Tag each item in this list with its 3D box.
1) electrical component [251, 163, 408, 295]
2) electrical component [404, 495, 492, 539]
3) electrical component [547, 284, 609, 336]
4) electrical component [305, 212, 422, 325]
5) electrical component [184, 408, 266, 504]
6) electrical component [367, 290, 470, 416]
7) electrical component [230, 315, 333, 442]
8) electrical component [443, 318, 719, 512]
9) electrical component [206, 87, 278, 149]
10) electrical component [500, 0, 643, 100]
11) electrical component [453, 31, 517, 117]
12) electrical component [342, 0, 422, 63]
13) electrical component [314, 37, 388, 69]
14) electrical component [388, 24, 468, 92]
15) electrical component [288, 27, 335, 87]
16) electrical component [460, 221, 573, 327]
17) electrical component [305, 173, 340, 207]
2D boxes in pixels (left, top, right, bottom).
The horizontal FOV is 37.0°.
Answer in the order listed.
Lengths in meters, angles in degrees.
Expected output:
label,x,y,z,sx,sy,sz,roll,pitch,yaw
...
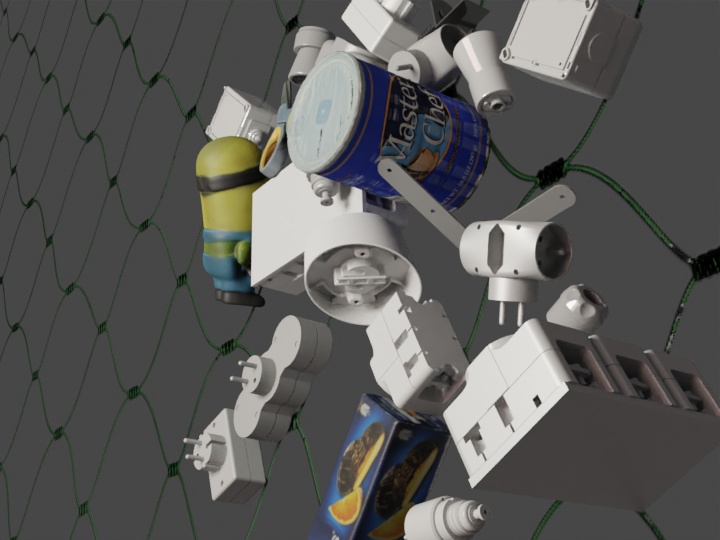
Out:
label,x,y,z,sx,sy,sz,roll,pitch,yaw
electrical component,-0.030,-0.057,1.038,0.186,0.060,0.105,-31,52,46
electrical component,0.068,0.190,0.808,0.078,0.040,0.040,-31,52,46
electrical component,0.146,0.041,0.762,0.061,0.035,0.035,-55,38,30
electrical component,0.000,0.000,0.940,0.099,0.099,0.064,-50,34,32
electrical component,-0.143,0.186,1.088,0.047,0.076,0.083,-47,41,34
electrical component,0.046,0.071,0.882,0.055,0.050,0.089,-53,39,29
electrical component,-0.090,0.104,1.046,0.138,0.074,0.052,-60,36,20
electrical component,0.137,0.088,0.649,0.089,0.150,0.061,-53,40,29
electrical component,-0.123,-0.159,1.216,0.096,0.061,0.061,43,113,54
electrical component,0.157,-0.171,0.811,0.096,0.061,0.061,35,106,55
electrical component,0.107,-0.161,0.900,0.044,0.044,0.065,-41,50,40
electrical component,0.033,-0.249,1.038,0.075,0.047,0.083,-54,38,19
electrical component,-0.006,-0.191,1.065,0.095,0.054,0.059,42,111,54
electrical component,0.052,-0.178,0.955,0.077,0.079,0.043,-34,80,44
electrical component,-0.051,-0.227,1.154,0.045,0.045,0.055,-6,72,55
electrical component,0.116,0.003,0.812,0.077,0.043,0.079,4,91,50
electrical component,-0.032,-0.093,0.961,0.040,0.040,0.078,-36,49,43
